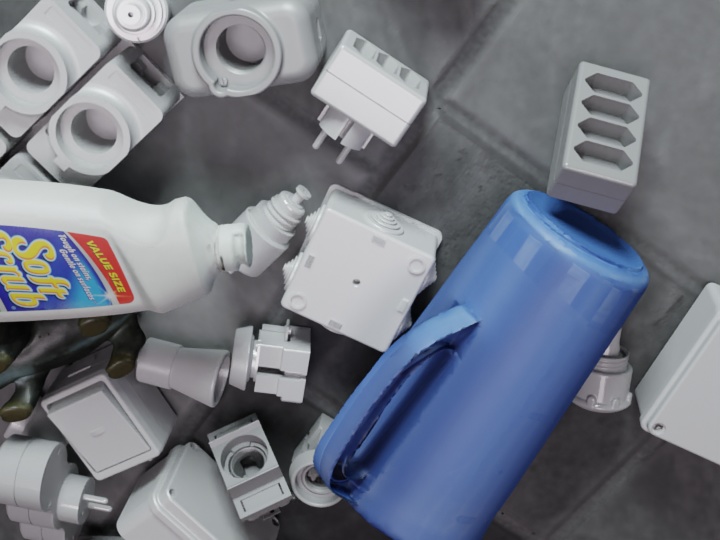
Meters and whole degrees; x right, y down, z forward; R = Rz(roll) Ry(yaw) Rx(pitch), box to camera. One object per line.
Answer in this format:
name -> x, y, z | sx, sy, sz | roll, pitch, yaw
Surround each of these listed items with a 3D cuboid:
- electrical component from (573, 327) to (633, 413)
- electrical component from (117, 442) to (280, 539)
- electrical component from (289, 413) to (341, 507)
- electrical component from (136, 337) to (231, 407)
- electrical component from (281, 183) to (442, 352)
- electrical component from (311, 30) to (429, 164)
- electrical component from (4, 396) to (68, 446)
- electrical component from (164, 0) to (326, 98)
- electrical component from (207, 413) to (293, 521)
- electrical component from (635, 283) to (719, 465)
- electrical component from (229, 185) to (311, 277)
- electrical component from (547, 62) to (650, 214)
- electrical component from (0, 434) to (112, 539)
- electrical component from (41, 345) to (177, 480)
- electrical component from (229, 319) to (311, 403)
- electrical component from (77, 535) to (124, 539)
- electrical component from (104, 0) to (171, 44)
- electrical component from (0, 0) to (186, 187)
electrical component -> 0.175, 0.069, 0.775 | 0.048, 0.048, 0.062 | 6, 108, 3
electrical component -> -0.125, 0.202, 0.850 | 0.057, 0.078, 0.113 | -38, 106, 23
electrical component -> -0.028, 0.149, 0.827 | 0.048, 0.055, 0.066 | 32, 114, -9
electrical component -> -0.135, 0.074, 0.813 | 0.065, 0.044, 0.044 | 14, 116, 5
electrical component -> 0.000, 0.000, 0.761 | 0.100, 0.048, 0.099 | 25, 114, -4
electrical component -> -0.003, -0.105, 0.711 | 0.066, 0.047, 0.076 | 32, 114, -9
electrical component -> -0.251, 0.123, 0.848 | 0.046, 0.040, 0.040 | 28, 115, -13
electrical component -> -0.074, -0.146, 0.692 | 0.095, 0.059, 0.053 | -7, 114, 9
electrical component -> -0.082, 0.156, 0.828 | 0.042, 0.081, 0.063 | -24, 141, -7
electrical component -> 0.270, 0.082, 0.764 | 0.109, 0.056, 0.108 | 24, 115, -5
electrical component -> -0.065, -0.030, 0.756 | 0.040, 0.040, 0.078 | 42, 112, -13
electrical component -> 0.149, -0.076, 0.699 | 0.047, 0.083, 0.075 | 15, 154, -1
electrical component -> -0.230, 0.176, 0.835 | 0.074, 0.052, 0.138 | 10, 149, 4
electrical component -> -0.189, 0.115, 0.825 | 0.062, 0.061, 0.096 | -24, 110, 16
electrical component -> -0.067, 0.067, 0.800 | 0.055, 0.048, 0.066 | 7, 116, -6
electrical component -> -0.213, 0.276, 0.881 | 0.048, 0.099, 0.099 | -1, 127, 11
electrical component -> -0.142, -0.165, 0.685 | 0.040, 0.078, 0.040 | -2, 107, -6
electrical component -> -0.227, -0.090, 0.734 | 0.186, 0.060, 0.105 | -39, 106, 20
